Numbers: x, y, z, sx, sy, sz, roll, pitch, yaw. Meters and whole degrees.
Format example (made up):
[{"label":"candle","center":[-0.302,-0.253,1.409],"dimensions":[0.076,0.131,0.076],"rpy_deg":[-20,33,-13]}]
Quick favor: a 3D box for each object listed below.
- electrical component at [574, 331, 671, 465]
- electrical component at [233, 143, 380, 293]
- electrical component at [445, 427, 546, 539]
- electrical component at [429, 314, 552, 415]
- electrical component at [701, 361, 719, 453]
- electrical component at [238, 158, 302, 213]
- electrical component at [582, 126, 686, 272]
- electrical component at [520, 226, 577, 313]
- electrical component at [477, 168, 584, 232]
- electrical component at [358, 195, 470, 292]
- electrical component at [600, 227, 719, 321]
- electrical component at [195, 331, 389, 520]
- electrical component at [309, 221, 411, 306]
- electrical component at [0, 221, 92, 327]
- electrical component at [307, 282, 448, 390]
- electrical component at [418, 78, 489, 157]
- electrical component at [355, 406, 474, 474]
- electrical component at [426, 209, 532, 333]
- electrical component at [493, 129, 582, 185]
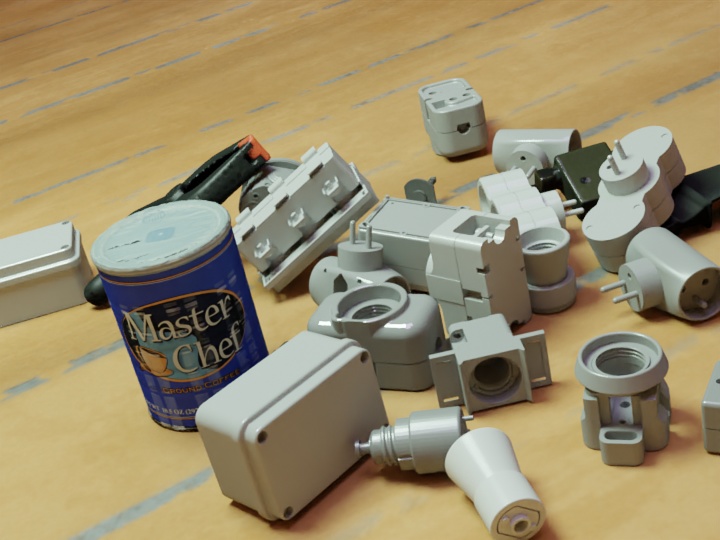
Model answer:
[{"label":"electrical component","center":[0.167,0.076,0.681],"dimensions":[0.058,0.057,0.078],"rpy_deg":[-2,30,21]},{"label":"electrical component","center":[-0.052,-0.048,0.945],"dimensions":[0.121,0.063,0.078],"rpy_deg":[-42,25,9]},{"label":"electrical component","center":[0.082,0.130,0.637],"dimensions":[0.044,0.044,0.065],"rpy_deg":[-18,33,-9]},{"label":"electrical component","center":[0.089,0.064,0.755],"dimensions":[0.081,0.042,0.063],"rpy_deg":[-12,24,0]},{"label":"electrical component","center":[0.249,0.070,0.637],"dimensions":[0.083,0.075,0.047],"rpy_deg":[4,32,29]},{"label":"electrical component","center":[-0.076,-0.061,1.020],"dimensions":[0.080,0.080,0.051],"rpy_deg":[-7,33,11]},{"label":"electrical component","center":[0.219,-0.072,0.877],"dimensions":[0.052,0.073,0.138],"rpy_deg":[-4,44,39]},{"label":"electrical component","center":[0.144,0.000,0.834],"dimensions":[0.045,0.055,0.045],"rpy_deg":[-10,28,6]},{"label":"electrical component","center":[0.153,-0.046,0.919],"dimensions":[0.074,0.052,0.138],"rpy_deg":[-14,27,-2]},{"label":"electrical component","center":[0.054,-0.017,0.907],"dimensions":[0.096,0.061,0.061],"rpy_deg":[10,35,23]},{"label":"electrical component","center":[0.219,0.008,0.799],"dimensions":[0.079,0.044,0.077],"rpy_deg":[-18,28,-9]},{"label":"electrical component","center":[-0.041,0.100,0.705],"dimensions":[0.057,0.078,0.113],"rpy_deg":[11,36,43]},{"label":"electrical component","center":[0.000,0.000,0.873],"dimensions":[0.043,0.079,0.077],"rpy_deg":[-14,21,-42]},{"label":"electrical component","center":[-0.318,0.004,1.025],"dimensions":[0.113,0.057,0.078],"rpy_deg":[-16,28,-6]},{"label":"electrical component","center":[0.013,0.048,0.797],"dimensions":[0.095,0.059,0.053],"rpy_deg":[1,31,25]},{"label":"electrical component","center":[0.100,-0.160,1.146],"dimensions":[0.054,0.059,0.095],"rpy_deg":[-15,28,-3]},{"label":"electrical component","center":[0.036,0.111,0.691],"dimensions":[0.078,0.040,0.040],"rpy_deg":[-8,28,10]},{"label":"electrical component","center":[0.088,0.005,0.813],"dimensions":[0.056,0.089,0.050],"rpy_deg":[13,37,40]},{"label":"electrical component","center":[0.165,-0.106,1.034],"dimensions":[0.077,0.044,0.079],"rpy_deg":[4,32,29]}]
